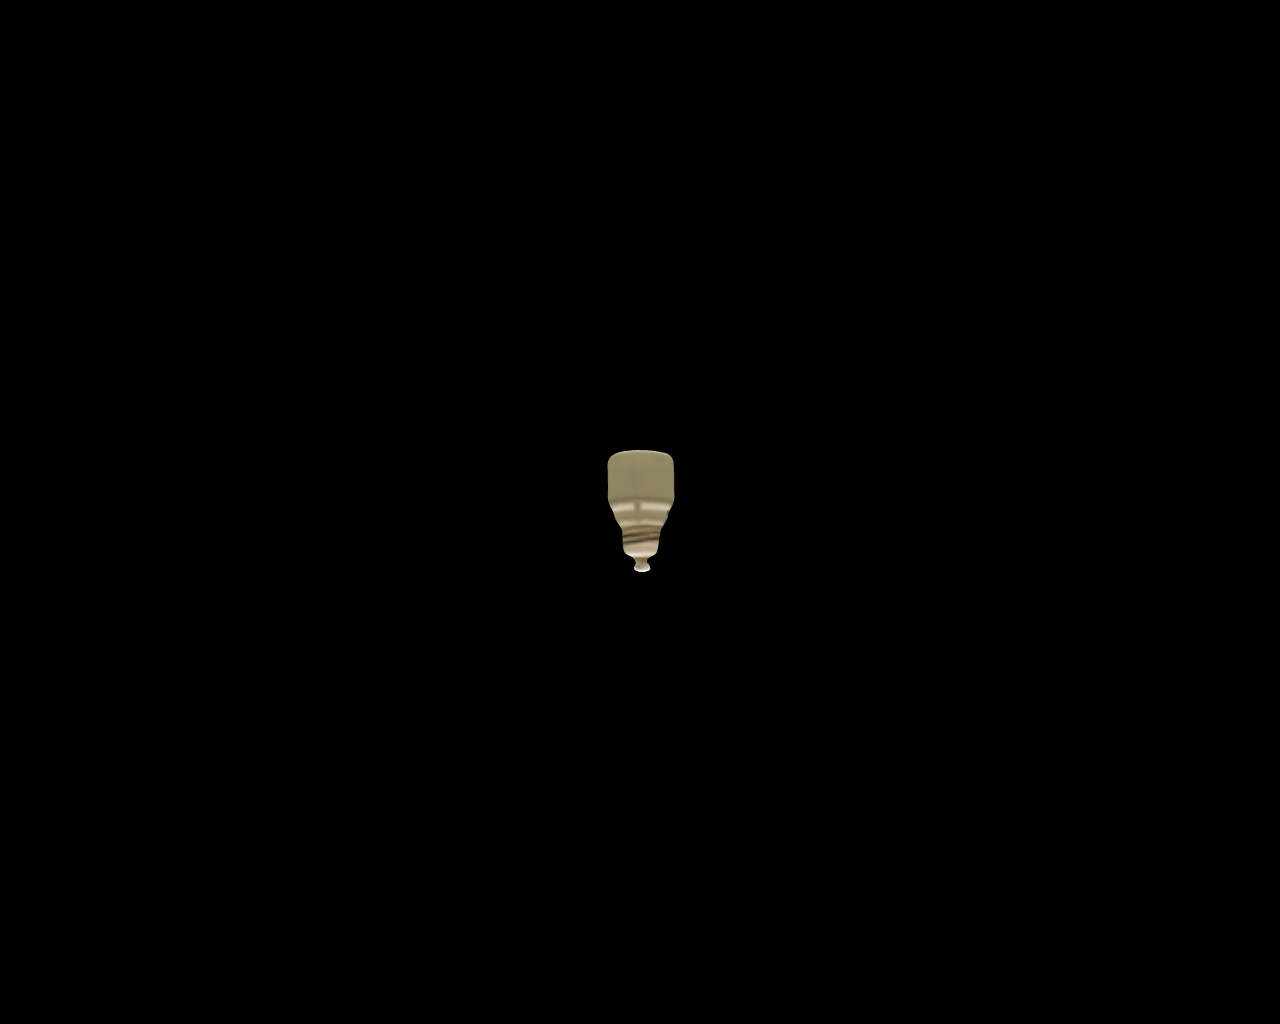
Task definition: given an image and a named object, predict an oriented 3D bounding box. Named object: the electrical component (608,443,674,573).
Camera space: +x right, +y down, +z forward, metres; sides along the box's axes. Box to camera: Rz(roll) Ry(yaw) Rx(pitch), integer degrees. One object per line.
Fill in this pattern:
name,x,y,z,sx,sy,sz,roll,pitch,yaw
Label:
electrical component,0.001,-0.003,0.650,0.040,0.078,0.040,0,-7,0
